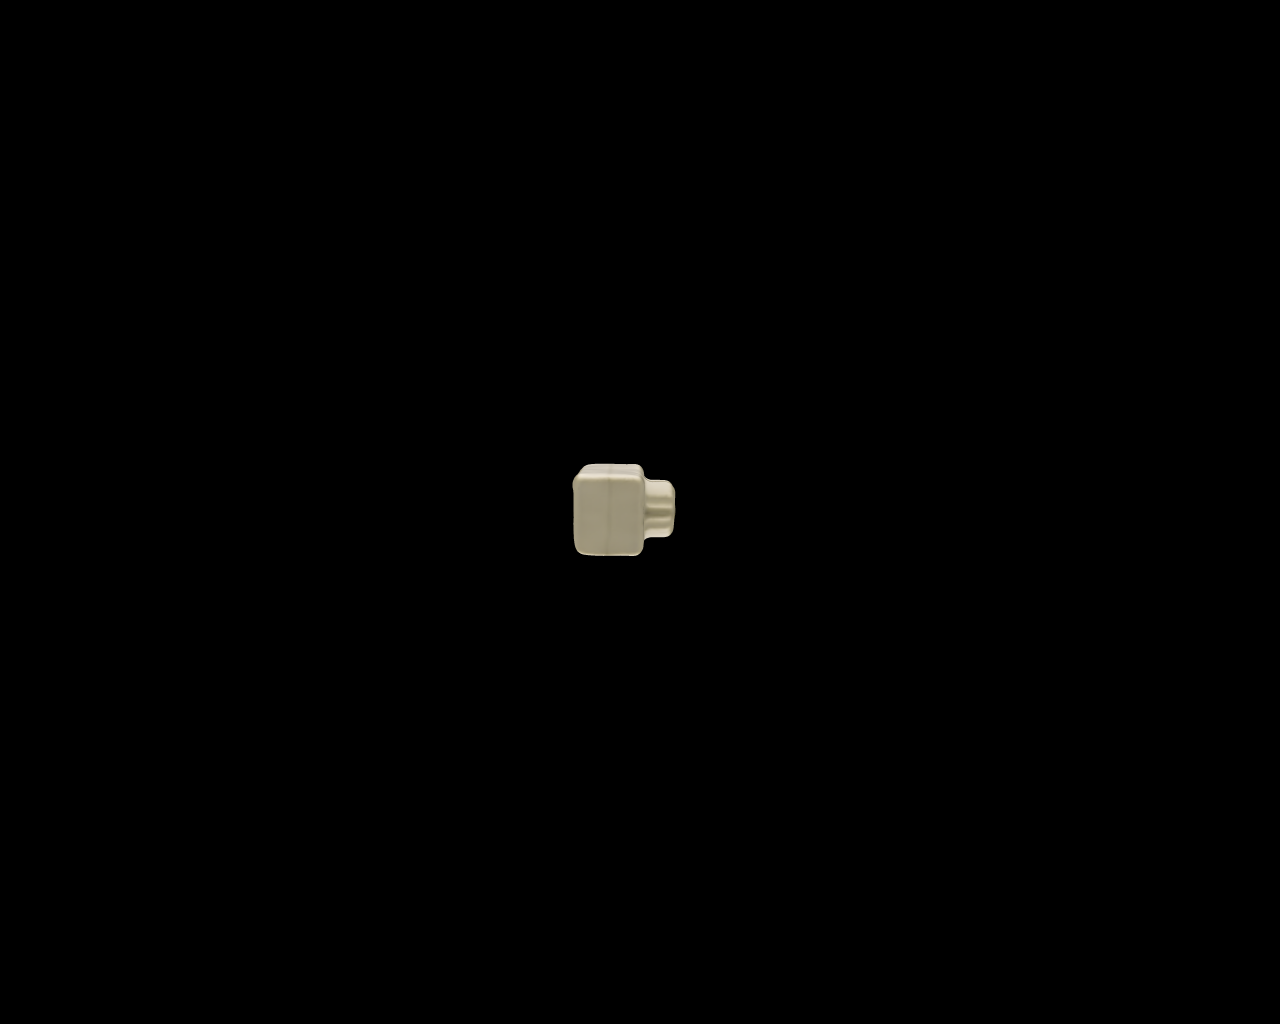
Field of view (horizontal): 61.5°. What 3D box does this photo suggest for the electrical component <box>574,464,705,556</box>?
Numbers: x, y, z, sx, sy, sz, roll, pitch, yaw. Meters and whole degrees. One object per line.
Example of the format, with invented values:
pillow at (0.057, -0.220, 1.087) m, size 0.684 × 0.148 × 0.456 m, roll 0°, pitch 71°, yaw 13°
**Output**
electrical component at (0.001, -0.003, 0.650) m, size 0.077 × 0.047 × 0.066 m, roll 0°, pitch 9°, yaw 0°
